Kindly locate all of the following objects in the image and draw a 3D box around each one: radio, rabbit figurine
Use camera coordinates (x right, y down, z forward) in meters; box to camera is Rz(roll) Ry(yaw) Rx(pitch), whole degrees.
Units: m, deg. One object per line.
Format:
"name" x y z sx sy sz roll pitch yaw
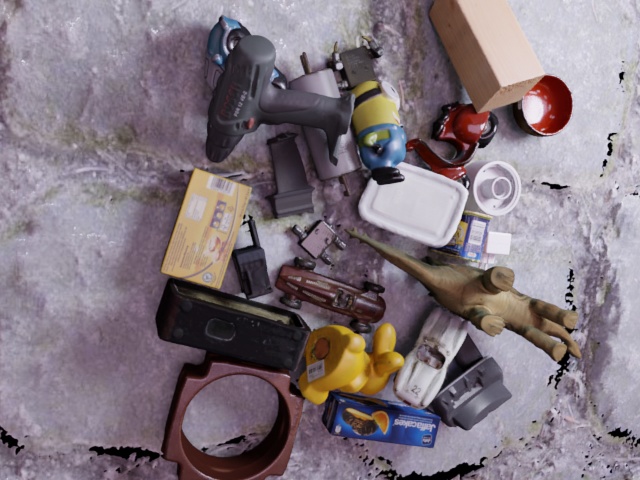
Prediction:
"radio" -0.135 0.131 0.837 0.229 0.131 0.073 17 91 -16
"rabbit figurine" 0.063 0.204 0.907 0.162 0.122 0.173 -35 130 19

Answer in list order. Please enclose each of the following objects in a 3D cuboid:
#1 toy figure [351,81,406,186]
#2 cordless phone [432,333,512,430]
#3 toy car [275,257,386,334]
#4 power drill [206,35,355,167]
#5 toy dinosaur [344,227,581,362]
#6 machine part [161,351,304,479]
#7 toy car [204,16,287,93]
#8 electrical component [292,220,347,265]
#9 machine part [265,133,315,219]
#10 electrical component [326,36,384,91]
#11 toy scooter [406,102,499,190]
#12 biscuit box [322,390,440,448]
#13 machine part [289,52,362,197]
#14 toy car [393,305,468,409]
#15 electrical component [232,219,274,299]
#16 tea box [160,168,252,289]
"toy figure" 0.094 -0.178 0.880 0.089 0.082 0.180 -2 72 -4
"cordless phone" 0.249 0.239 0.991 0.146 0.089 0.184 -33 91 -10
"toy car" 0.023 0.095 0.921 0.202 0.053 0.089 22 91 -17
"power drill" -0.061 -0.178 0.795 0.207 0.231 0.086 19 50 -2
"toy dinosaur" 0.259 0.092 0.910 0.471 0.199 0.105 30 87 -16
"machine part" -0.141 0.288 0.871 0.201 0.087 0.201 15 88 -17
"toy car" -0.124 -0.259 0.836 0.103 0.109 0.161 -35 115 12
"electrical component" -0.002 -0.003 0.921 0.094 0.021 0.063 43 82 -13
"machine part" -0.054 -0.107 0.892 0.084 0.039 0.138 -9 98 -10
"electrical component" 0.059 -0.296 0.905 0.102 0.045 0.078 -16 97 -14
"toy scooter" 0.225 -0.172 0.948 0.135 0.075 0.184 26 85 -5
"biscuit box" 0.110 0.320 0.956 0.203 0.059 0.062 13 90 -16
"machine part" 0.010 -0.187 0.882 0.079 0.079 0.243 -20 98 -14
"toy car" 0.193 0.197 0.929 0.074 0.056 0.202 29 58 13
"electrical component" -0.114 0.030 0.865 0.048 0.075 0.119 -16 102 -15
"tea box" -0.180 -0.018 0.846 0.098 0.068 0.169 20 89 -15
